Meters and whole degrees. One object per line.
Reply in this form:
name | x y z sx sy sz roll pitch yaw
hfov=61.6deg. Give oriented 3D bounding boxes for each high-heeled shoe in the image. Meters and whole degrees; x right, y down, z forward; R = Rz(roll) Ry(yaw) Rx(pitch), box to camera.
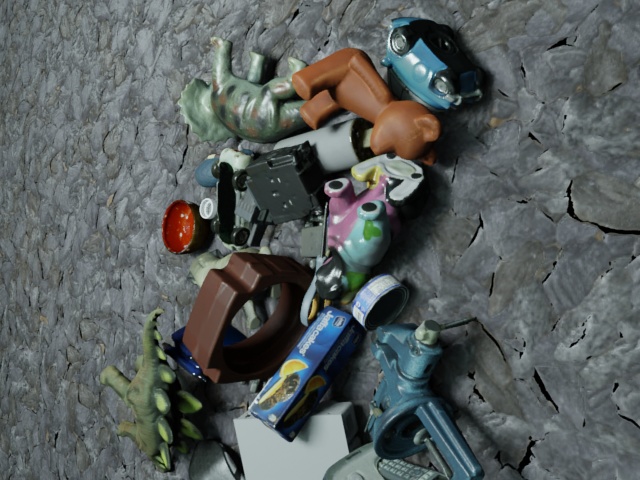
high-heeled shoe | -0.155 0.461 0.986 0.086 0.145 0.249 -45 24 -6

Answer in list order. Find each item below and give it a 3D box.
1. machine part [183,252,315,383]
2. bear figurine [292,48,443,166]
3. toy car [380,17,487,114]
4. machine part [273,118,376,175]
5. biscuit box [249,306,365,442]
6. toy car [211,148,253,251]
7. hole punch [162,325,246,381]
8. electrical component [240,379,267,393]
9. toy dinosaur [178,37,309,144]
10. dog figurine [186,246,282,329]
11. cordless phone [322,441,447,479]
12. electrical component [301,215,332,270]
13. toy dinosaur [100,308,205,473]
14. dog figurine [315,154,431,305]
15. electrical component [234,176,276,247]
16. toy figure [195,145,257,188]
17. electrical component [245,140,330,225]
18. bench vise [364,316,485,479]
machine part | -0.106 0.123 0.869 0.087 0.201 0.201 33 107 39
bear figurine | 0.069 -0.168 0.745 0.132 0.120 0.196 -35 74 -5
toy car | 0.153 -0.236 0.766 0.162 0.109 0.103 56 142 16
machine part | 0.005 -0.144 0.885 0.243 0.079 0.079 -8 81 38
biscuit box | -0.015 0.197 0.813 0.059 0.062 0.202 18 62 41
toy car | -0.162 -0.072 1.006 0.074 0.056 0.201 27 125 33
hole punch | -0.211 0.201 1.011 0.142 0.115 0.092 29 96 38
electrical component | -0.121 0.229 0.987 0.063 0.021 0.094 20 99 40
toy dinosaur | -0.111 -0.239 0.962 0.405 0.131 0.192 29 108 36
dog figurine | -0.164 0.049 0.987 0.172 0.121 0.191 -52 47 8
cordless phone | 0.107 0.340 0.705 0.184 0.146 0.088 -3 92 42
electrical component | -0.002 -0.001 0.897 0.078 0.045 0.102 3 87 38
toy dinosaur | -0.305 0.293 1.002 0.199 0.105 0.470 22 128 31
dog figurine | 0.073 0.001 0.805 0.109 0.191 0.219 36 142 33
electrical component | -0.111 -0.050 0.976 0.048 0.075 0.119 30 107 37
toy figure | -0.179 -0.145 1.050 0.155 0.064 0.058 -15 37 33
electrical component | -0.056 -0.089 0.876 0.134 0.058 0.114 -10 114 40
bench vise | 0.141 0.227 0.695 0.223 0.129 0.241 -63 35 25
